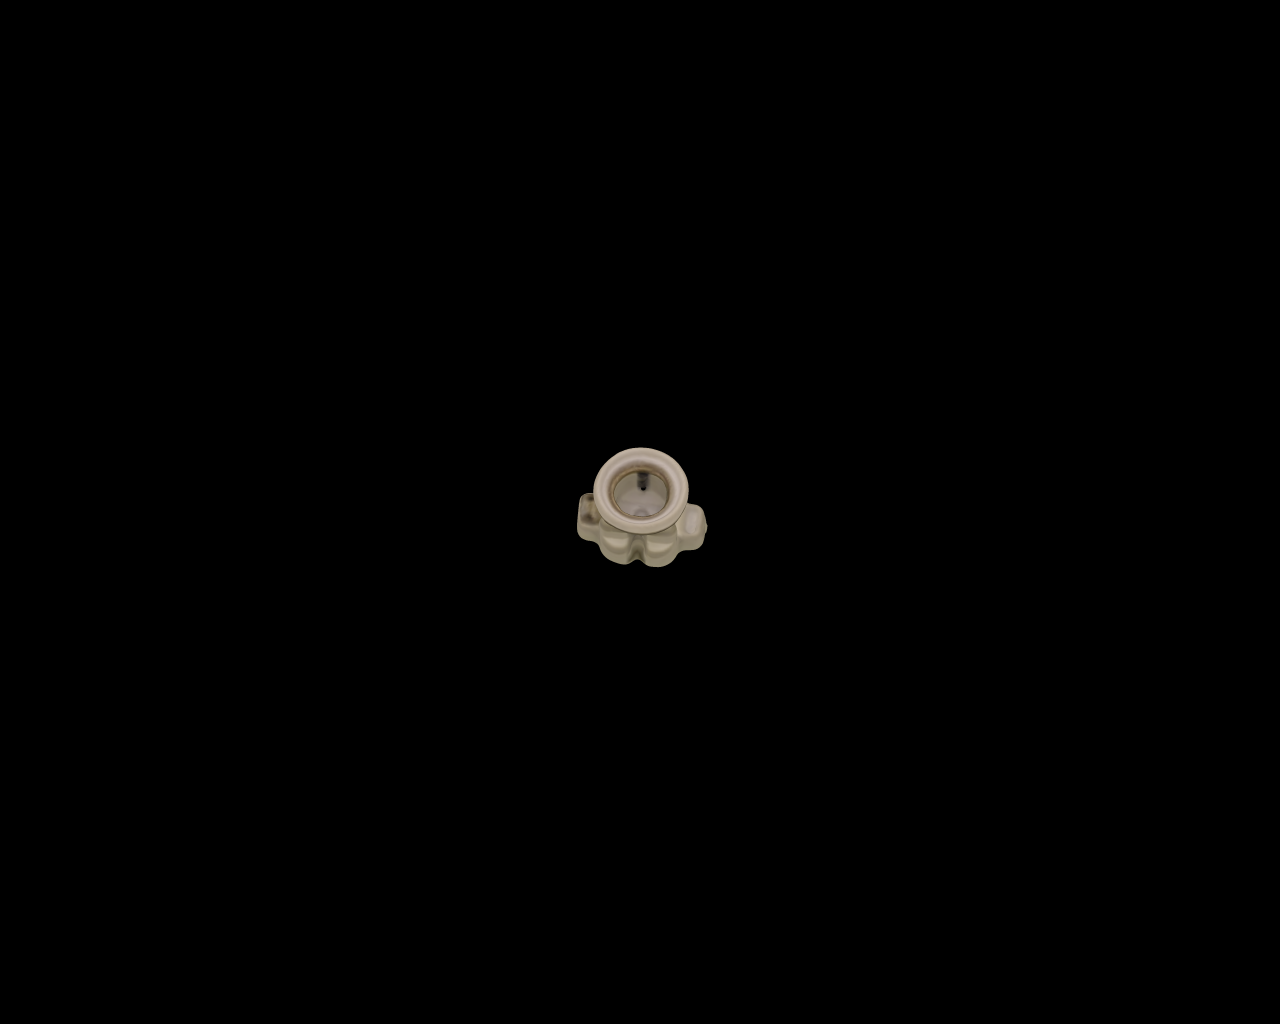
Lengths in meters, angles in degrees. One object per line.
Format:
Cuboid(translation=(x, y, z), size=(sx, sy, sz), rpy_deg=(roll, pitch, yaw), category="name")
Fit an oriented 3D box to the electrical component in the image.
Cuboid(translation=(0.001, -0.003, 0.650), size=(0.078, 0.058, 0.056), rpy_deg=(6, -27, 3), category="electrical component")
